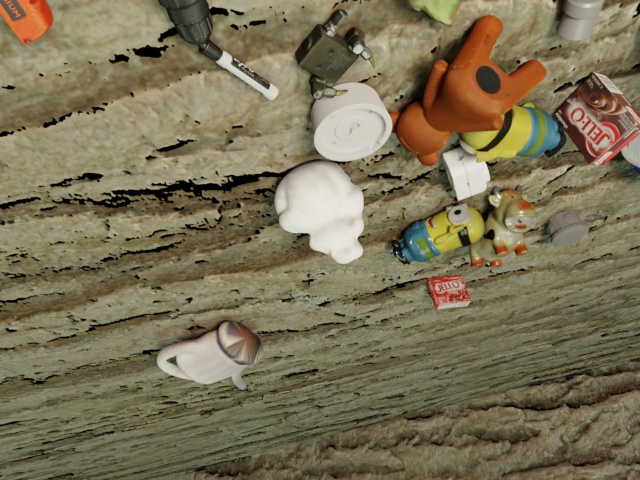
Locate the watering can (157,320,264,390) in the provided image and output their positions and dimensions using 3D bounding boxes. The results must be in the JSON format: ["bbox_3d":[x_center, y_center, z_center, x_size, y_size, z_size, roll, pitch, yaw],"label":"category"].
[{"bbox_3d":[-0.234,0.299,1.281,0.222,0.106,0.343,-29,144,21],"label":"watering can"}]

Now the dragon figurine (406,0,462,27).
[{"bbox_3d":[0.201,-0.314,0.534,0.240,0.125,0.406,-21,147,38],"label":"dragon figurine"}]

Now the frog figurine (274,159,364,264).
[{"bbox_3d":[0.002,-0.040,0.797,0.137,0.163,0.120,-12,146,-4],"label":"frog figurine"}]
